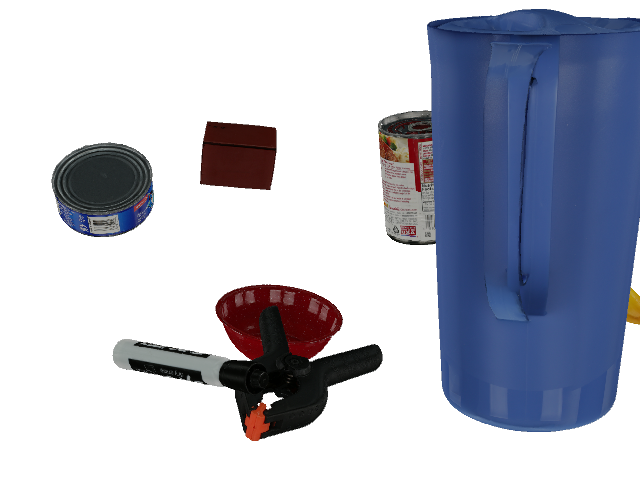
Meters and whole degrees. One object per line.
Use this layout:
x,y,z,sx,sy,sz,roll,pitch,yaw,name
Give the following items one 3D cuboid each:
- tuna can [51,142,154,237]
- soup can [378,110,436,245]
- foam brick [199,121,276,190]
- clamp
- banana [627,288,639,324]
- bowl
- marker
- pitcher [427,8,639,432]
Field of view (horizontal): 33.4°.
-0.188,-0.044,0.928,0.086,0.086,0.034,0,-41,-2,tuna can
0.088,-0.055,0.932,0.068,0.102,0.068,-5,23,2,soup can
-0.087,-0.091,1.139,0.078,0.051,0.053,5,31,-3,foam brick
-0.032,0.112,0.929,0.120,0.039,0.171,19,26,24,clamp
0.232,0.042,1.058,0.198,0.037,0.069,10,46,26,banana
-0.054,0.114,1.355,0.162,0.055,0.162,6,23,-3,bowl
-0.077,0.074,0.631,0.121,0.020,0.020,4,3,40,marker
0.125,-0.012,0.631,0.149,0.243,0.145,-8,17,-24,pitcher
